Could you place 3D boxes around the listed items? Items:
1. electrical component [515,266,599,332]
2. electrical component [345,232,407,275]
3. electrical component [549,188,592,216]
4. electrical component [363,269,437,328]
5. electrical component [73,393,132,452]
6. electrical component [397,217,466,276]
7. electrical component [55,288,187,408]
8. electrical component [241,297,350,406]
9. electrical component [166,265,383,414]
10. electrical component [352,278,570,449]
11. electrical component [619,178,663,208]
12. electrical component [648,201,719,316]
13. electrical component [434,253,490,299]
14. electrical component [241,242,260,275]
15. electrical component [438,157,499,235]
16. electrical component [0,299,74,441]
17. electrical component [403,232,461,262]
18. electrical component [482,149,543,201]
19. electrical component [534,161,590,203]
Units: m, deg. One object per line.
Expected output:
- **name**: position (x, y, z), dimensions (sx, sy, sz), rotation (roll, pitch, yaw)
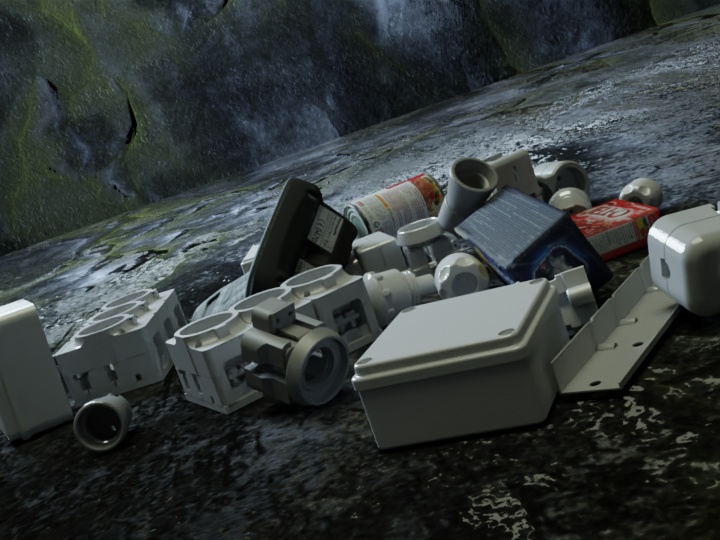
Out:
- **electrical component**: position (0.129, 0.025, 0.718), dimensions (0.055, 0.048, 0.066), rotation (-19, -11, 11)
- **electrical component**: position (0.000, 0.000, 1.043), dimensions (0.077, 0.047, 0.066), rotation (-21, 12, -10)
- **electrical component**: position (0.196, -0.051, 0.992), dimensions (0.040, 0.040, 0.046), rotation (-17, 18, 11)
- **electrical component**: position (0.034, 0.019, 0.913), dimensions (0.062, 0.048, 0.048), rotation (-16, 10, -18)
- **electrical component**: position (-0.199, 0.118, 0.842), dimensions (0.040, 0.040, 0.046), rotation (-19, 5, 0)
- **electrical component**: position (0.063, -0.016, 0.999), dimensions (0.066, 0.055, 0.048), rotation (-19, 12, -2)
- **electrical component**: position (-0.229, 0.069, 1.053), dimensions (0.089, 0.061, 0.150), rotation (-18, 12, 5)
- **electrical component**: position (-0.045, 0.064, 0.772), dimensions (0.057, 0.078, 0.058), rotation (17, 34, 39)
- **electrical component**: position (-0.072, 0.052, 0.881), dimensions (0.150, 0.061, 0.089), rotation (-25, 13, -27)
- **electrical component**: position (0.066, 0.056, 0.659), dimensions (0.109, 0.056, 0.109), rotation (-14, 13, 24)
- **electrical component**: position (0.259, -0.067, 0.977), dimensions (0.035, 0.035, 0.061), rotation (-11, 12, 33)
- **electrical component**: position (0.237, -0.010, 0.671), dimensions (0.095, 0.053, 0.059), rotation (-15, 21, -8)
- **electrical component**: position (0.083, 0.007, 0.893), dimensions (0.043, 0.043, 0.062), rotation (-19, 11, 1)
- **electrical component**: position (-0.065, -0.009, 1.167), dimensions (0.109, 0.056, 0.108), rotation (-18, 12, 6)
- **electrical component**: position (0.094, -0.063, 0.961), dimensions (0.044, 0.044, 0.065), rotation (-26, -29, -32)
- **electrical component**: position (-0.306, 0.089, 0.959), dimensions (0.057, 0.113, 0.078), rotation (-21, 11, -24)
- **electrical component**: position (0.074, -0.025, 1.059), dimensions (0.040, 0.040, 0.078), rotation (-24, 13, -24)
- **electrical component**: position (0.133, -0.060, 1.003), dimensions (0.056, 0.089, 0.050), rotation (-25, 13, -27)
- **electrical component**: position (0.159, -0.069, 1.095), dimensions (0.138, 0.052, 0.074), rotation (-25, 13, -25)
